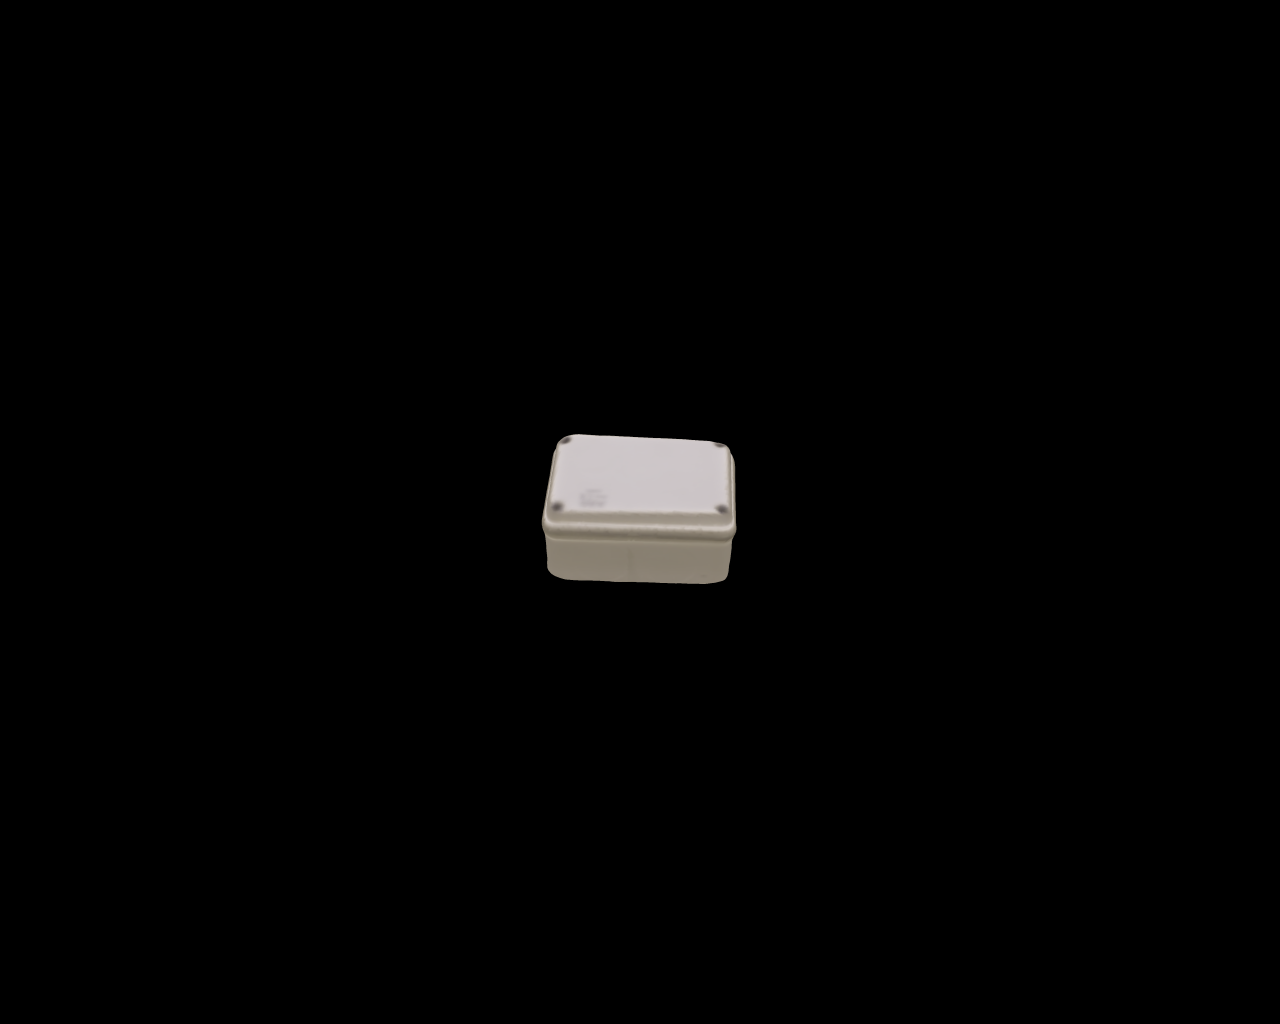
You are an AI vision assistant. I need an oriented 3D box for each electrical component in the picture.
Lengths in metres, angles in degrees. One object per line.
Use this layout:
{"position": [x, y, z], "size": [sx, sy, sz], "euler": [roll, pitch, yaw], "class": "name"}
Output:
{"position": [0.001, -0.003, 0.650], "size": [0.113, 0.057, 0.078], "euler": [2, 43, 2], "class": "electrical component"}
